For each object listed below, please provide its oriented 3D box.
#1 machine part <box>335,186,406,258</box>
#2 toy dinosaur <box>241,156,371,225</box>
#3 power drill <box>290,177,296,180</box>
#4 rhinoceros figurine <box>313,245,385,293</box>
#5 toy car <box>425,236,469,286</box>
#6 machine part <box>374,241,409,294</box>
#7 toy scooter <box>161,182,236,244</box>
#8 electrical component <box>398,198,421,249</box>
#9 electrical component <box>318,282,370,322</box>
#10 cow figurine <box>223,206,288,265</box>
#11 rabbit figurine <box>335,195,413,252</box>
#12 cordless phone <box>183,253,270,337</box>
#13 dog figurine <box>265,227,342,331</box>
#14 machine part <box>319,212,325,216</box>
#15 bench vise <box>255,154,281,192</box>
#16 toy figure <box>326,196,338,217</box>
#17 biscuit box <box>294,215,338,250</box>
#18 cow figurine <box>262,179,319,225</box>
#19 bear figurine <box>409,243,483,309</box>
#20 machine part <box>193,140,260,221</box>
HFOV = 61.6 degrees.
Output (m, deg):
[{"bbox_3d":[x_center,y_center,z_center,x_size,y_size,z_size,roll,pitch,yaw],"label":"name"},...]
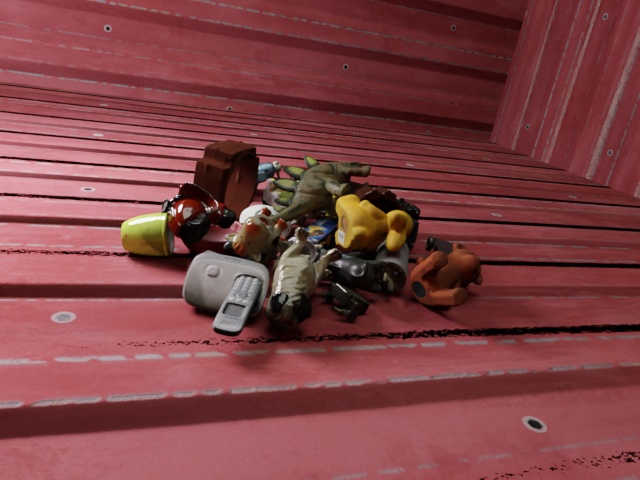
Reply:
[{"bbox_3d":[0.123,-0.045,1.302,0.179,0.179,0.056,0,19,-26],"label":"machine part"},{"bbox_3d":[-0.011,-0.122,1.352,0.199,0.104,0.471,17,32,22],"label":"toy dinosaur"},{"bbox_3d":[0.005,-0.145,1.646,0.207,0.085,0.232,9,19,7],"label":"power drill"},{"bbox_3d":[0.048,0.060,1.117,0.112,0.073,0.191,0,11,-37],"label":"rhinoceros figurine"},{"bbox_3d":[0.307,0.052,1.305,0.089,0.053,0.202,13,25,-4],"label":"toy car"},{"bbox_3d":[0.158,0.052,1.198,0.079,0.079,0.243,13,22,7],"label":"machine part"},{"bbox_3d":[-0.265,-0.065,1.110,0.135,0.075,0.184,43,25,7],"label":"toy scooter"},{"bbox_3d":[0.216,-0.041,1.419,0.058,0.114,0.134,0,22,-15],"label":"electrical component"},{"bbox_3d":[0.047,0.117,1.030,0.078,0.045,0.102,30,4,-45],"label":"electrical component"},{"bbox_3d":[-0.128,0.001,1.097,0.085,0.127,0.194,35,-16,8],"label":"cow figurine"},{"bbox_3d":[0.134,-0.036,1.187,0.173,0.121,0.162,-1,7,-22],"label":"rabbit figurine"},{"bbox_3d":[-0.172,0.103,0.909,0.147,0.088,0.184,12,25,3],"label":"cordless phone"},{"bbox_3d":[-0.059,0.096,0.989,0.121,0.172,0.190,26,54,3],"label":"dog figurine"},{"bbox_3d":[-0.030,-0.084,1.529,0.139,0.039,0.084,7,13,-3],"label":"machine part"},{"bbox_3d":[-0.198,-0.180,1.555,0.224,0.128,0.241,-7,8,-21],"label":"bench vise"},{"bbox_3d":[0.057,-0.094,1.472,0.082,0.089,0.180,2,36,1],"label":"toy figure"},{"bbox_3d":[-0.003,-0.004,1.291,0.059,0.062,0.203,17,22,15],"label":"biscuit box"},{"bbox_3d":[-0.086,-0.087,1.452,0.167,0.098,0.068,39,22,22],"label":"cow figurine"},{"bbox_3d":[0.287,0.068,1.129,0.196,0.120,0.132,-20,-9,-30],"label":"bear figurine"},{"bbox_3d":[-0.232,-0.140,1.345,0.087,0.201,0.201,20,22,13],"label":"machine part"}]
